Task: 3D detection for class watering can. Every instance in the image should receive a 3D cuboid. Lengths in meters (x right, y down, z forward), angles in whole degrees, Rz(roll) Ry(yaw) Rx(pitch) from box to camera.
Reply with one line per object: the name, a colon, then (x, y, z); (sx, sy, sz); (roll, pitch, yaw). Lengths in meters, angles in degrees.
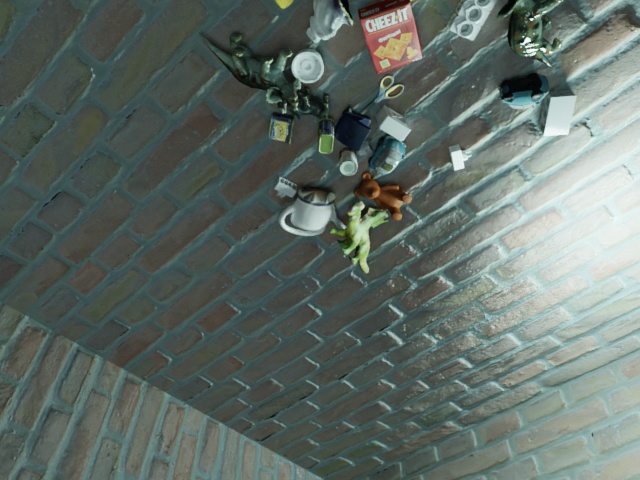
watering can: (0.006, -0.106, 2.099); (0.347, 0.106, 0.219); (3, 129, -19)

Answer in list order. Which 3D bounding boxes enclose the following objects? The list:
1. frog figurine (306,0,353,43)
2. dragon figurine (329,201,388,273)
frog figurine: (0.013, -0.708, 1.637); (0.158, 0.124, 0.137); (-20, 92, 26)
dragon figurine: (0.191, -0.025, 2.133); (0.242, 0.124, 0.403); (-40, 139, 4)
